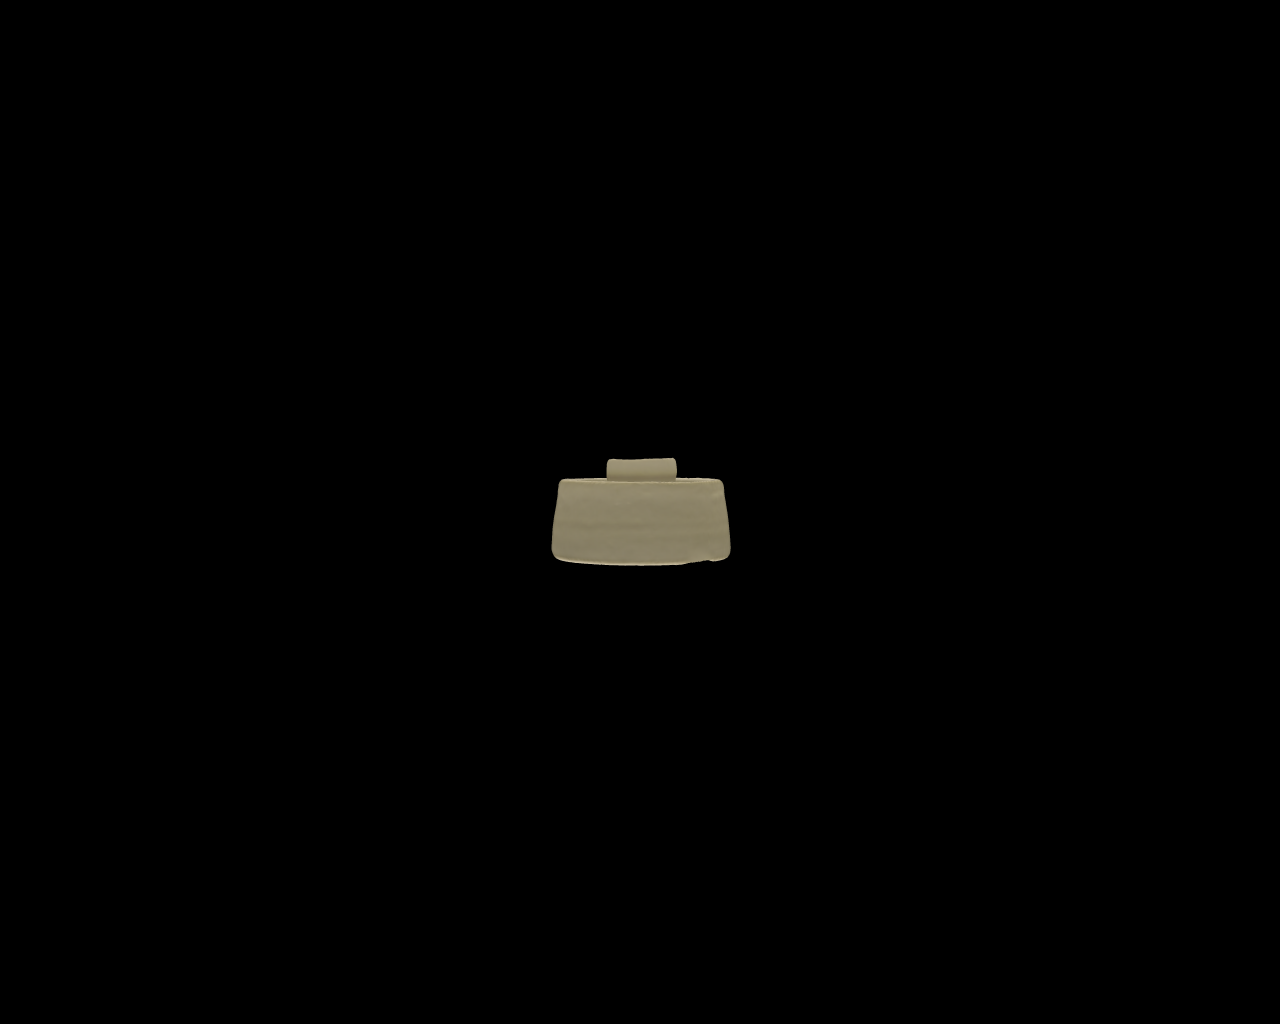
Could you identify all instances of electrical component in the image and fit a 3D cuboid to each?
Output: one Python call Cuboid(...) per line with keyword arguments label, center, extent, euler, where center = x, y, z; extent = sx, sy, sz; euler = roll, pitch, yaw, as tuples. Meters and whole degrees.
Cuboid(label="electrical component", center=(0.001, -0.003, 0.650), extent=(0.108, 0.060, 0.108), euler=(0, 3, 0))
